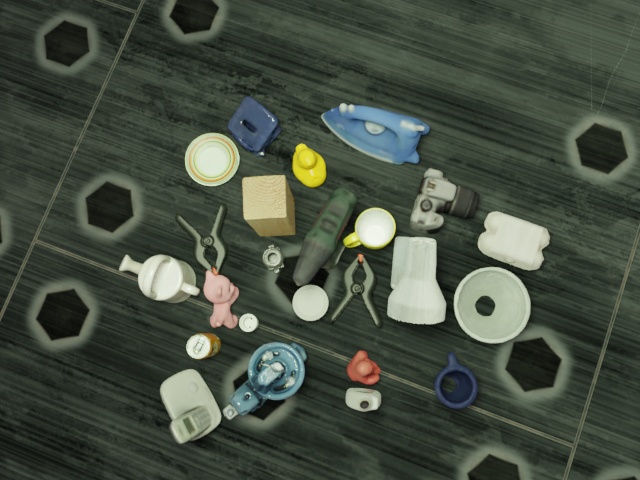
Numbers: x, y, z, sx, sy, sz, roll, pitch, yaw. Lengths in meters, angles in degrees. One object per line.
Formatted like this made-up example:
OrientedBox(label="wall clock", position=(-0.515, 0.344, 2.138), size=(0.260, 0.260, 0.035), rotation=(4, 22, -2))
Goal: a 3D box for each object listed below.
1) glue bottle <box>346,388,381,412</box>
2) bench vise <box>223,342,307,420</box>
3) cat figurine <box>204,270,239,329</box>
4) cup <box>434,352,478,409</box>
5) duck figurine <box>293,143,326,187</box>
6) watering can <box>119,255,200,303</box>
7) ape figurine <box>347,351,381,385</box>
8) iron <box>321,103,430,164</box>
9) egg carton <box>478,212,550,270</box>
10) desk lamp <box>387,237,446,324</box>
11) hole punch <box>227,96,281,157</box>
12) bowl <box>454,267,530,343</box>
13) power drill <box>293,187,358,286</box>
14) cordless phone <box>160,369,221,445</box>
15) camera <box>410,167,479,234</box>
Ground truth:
OrientedBox(label="glue bottle", position=(0.093, 0.340, 1.209), size=(0.078, 0.173, 0.037), rotation=(1, 81, 3))
OrientedBox(label="bench vise", position=(-0.112, 0.307, 1.197), size=(0.121, 0.220, 0.207), rotation=(30, 83, 7))
OrientedBox(label="cat figurine", position=(-0.224, 0.134, 1.280), size=(0.067, 0.118, 0.128), rotation=(-1, 81, 2))
OrientedBox(label="cup", position=(0.286, 0.303, 1.248), size=(0.091, 0.095, 0.118), rotation=(-8, 81, 1))
OrientedBox(label="duck figurine", position=(-0.027, -0.178, 1.338), size=(0.077, 0.086, 0.104), rotation=(-26, 81, -2))
OrientedBox(label="watering can", position=(-0.352, 0.083, 1.253), size=(0.173, 0.194, 0.101), rotation=(-1, 81, 2))
OrientedBox(label="ape figurine", position=(0.096, 0.283, 1.259), size=(0.076, 0.092, 0.078), rotation=(-9, 81, 1))
OrientedBox(label="iron", position=(0.122, -0.269, 1.319), size=(0.258, 0.141, 0.119), rotation=(18, 82, 5))
OrientedBox(label="egg carton", position=(0.439, 0.003, 1.302), size=(0.150, 0.069, 0.107), rotation=(19, 82, 5))
OrientedBox(label="desk lamp", position=(0.204, 0.080, 1.225), size=(0.118, 0.213, 0.203), rotation=(4, 81, 3))
OrientedBox(label="hole punch", position=(-0.156, -0.267, 1.353), size=(0.108, 0.091, 0.101), rotation=(40, 85, 7))
OrientedBox(label="bowl", position=(0.376, 0.147, 1.279), size=(0.167, 0.075, 0.167), rotation=(0, 81, 2))
OrientedBox(label="power drill", position=(0.011, 0.004, 1.246), size=(0.075, 0.208, 0.230), rotation=(25, 83, 6))
OrientedBox(label="cordless phone", position=(-0.289, 0.356, 1.213), size=(0.094, 0.185, 0.147), rotation=(-33, 81, -3))
OrientedBox(label="camera", position=(0.286, -0.082, 1.304), size=(0.136, 0.101, 0.143), rotation=(16, 82, 5))
